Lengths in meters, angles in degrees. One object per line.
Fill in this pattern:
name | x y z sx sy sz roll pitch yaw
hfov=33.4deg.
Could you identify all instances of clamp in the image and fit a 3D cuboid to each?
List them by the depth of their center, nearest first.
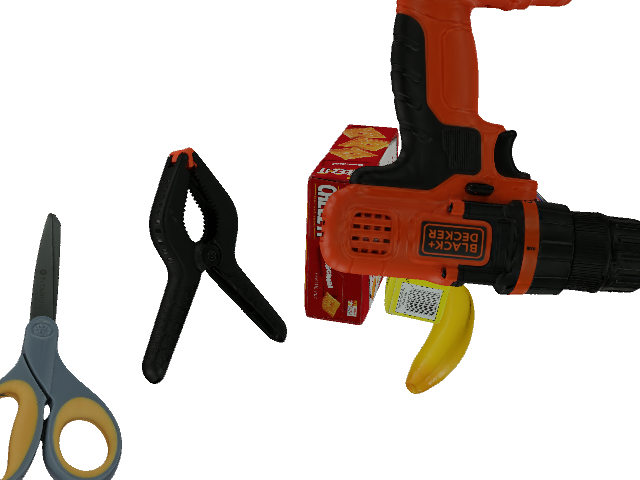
clamp | -0.104 0.019 1.001 0.164 0.210 0.036 -5 -1 -44

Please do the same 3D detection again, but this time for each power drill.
power drill | 0.097 -0.065 0.564 0.184 0.188 0.057 5 1 -5

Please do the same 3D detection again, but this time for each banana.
banana | 0.116 0.081 1.028 0.070 0.037 0.197 -24 23 15

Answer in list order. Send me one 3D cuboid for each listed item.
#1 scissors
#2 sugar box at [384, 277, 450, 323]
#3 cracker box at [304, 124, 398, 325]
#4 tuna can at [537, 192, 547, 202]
scissors | -0.147 0.067 0.624 0.096 0.201 0.016 18 -44 -5
sugar box | 0.080 -0.038 0.762 0.048 0.176 0.093 12 -43 2
cracker box | 0.037 -0.025 1.203 0.072 0.164 0.213 6 22 12
tuna can | 0.232 -0.019 1.221 0.033 0.086 0.086 -29 11 -20
